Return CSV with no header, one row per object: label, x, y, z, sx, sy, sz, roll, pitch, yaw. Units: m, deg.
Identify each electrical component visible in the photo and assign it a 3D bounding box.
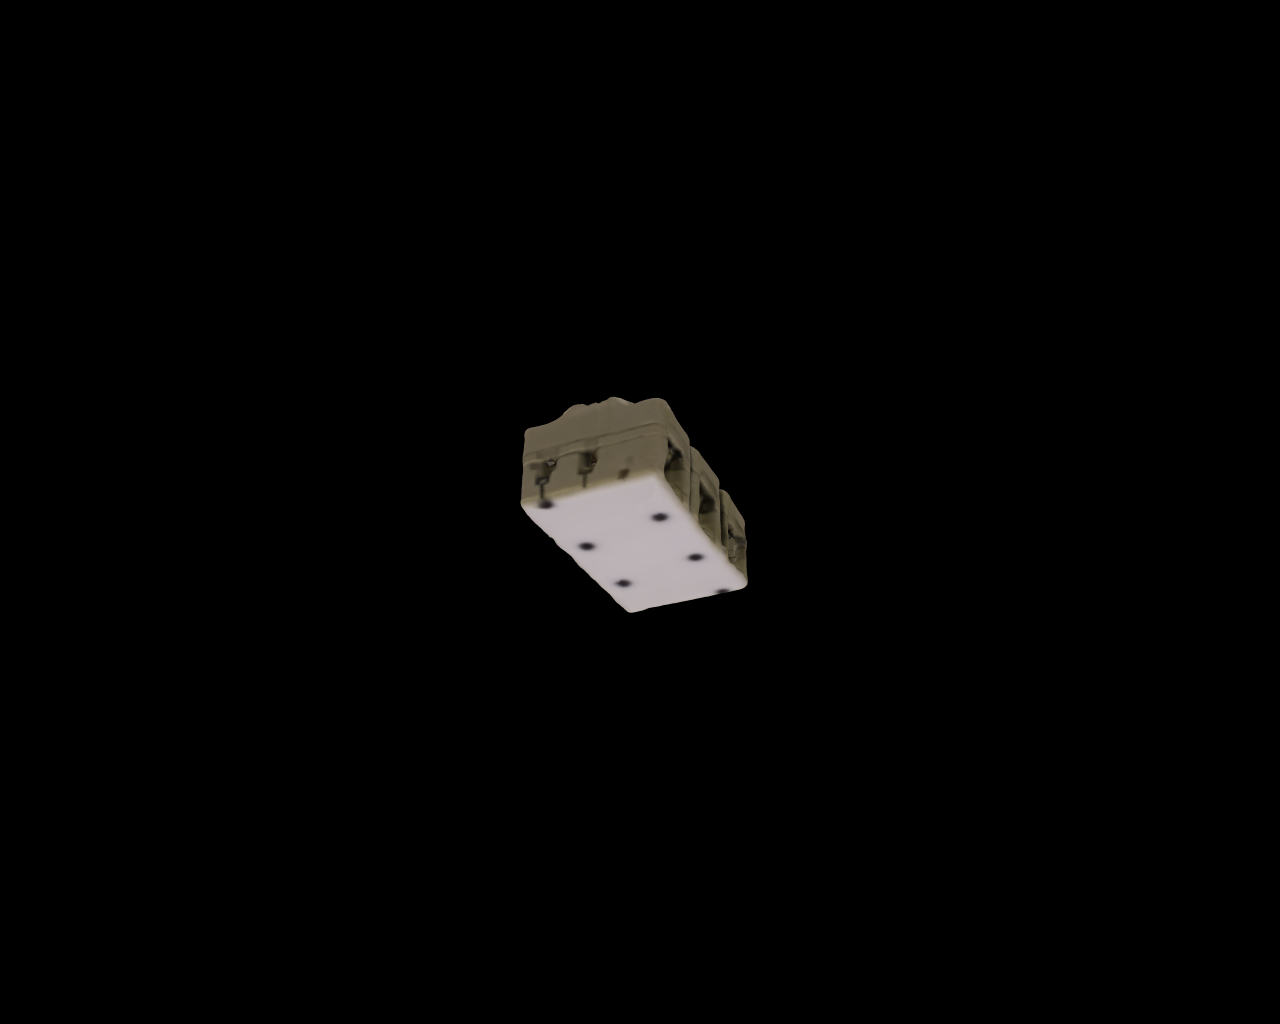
electrical component,0.001,-0.003,0.650,0.089,0.062,0.150,-12,-33,19
